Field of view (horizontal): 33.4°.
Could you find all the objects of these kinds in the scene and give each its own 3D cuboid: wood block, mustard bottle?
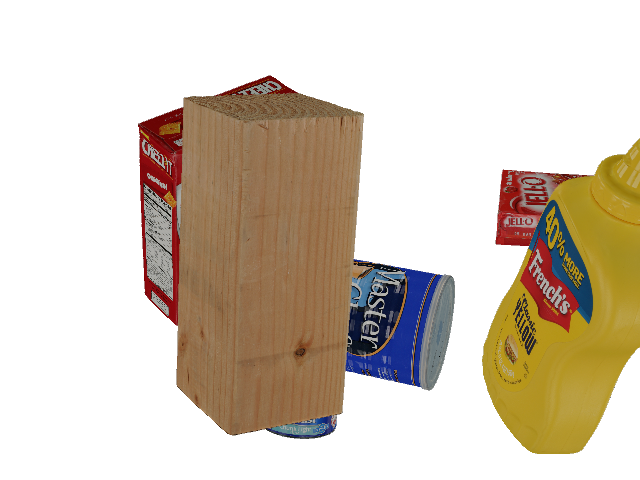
[{"bbox_3d":[-0.037,0.012,0.711,0.090,0.206,0.090,-6,19,-30],"label":"wood block"},{"bbox_3d":[0.143,0.024,0.574,0.058,0.192,0.096,3,44,-13],"label":"mustard bottle"}]

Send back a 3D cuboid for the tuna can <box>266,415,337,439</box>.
[{"bbox_3d":[-0.024,0.182,1.147,0.086,0.034,0.086,5,12,-1],"label":"tuna can"}]

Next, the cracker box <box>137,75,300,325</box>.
[{"bbox_3d":[-0.098,-0.041,1.074,0.163,0.214,0.072,-27,48,-34],"label":"cracker box"}]

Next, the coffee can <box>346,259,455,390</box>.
[{"bbox_3d":[0.040,0.069,0.955,0.140,0.103,0.102,10,3,16],"label":"coffee can"}]

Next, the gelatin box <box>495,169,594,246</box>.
[{"bbox_3d":[0.173,-0.025,0.814,0.073,0.030,0.089,4,25,11],"label":"gelatin box"}]
